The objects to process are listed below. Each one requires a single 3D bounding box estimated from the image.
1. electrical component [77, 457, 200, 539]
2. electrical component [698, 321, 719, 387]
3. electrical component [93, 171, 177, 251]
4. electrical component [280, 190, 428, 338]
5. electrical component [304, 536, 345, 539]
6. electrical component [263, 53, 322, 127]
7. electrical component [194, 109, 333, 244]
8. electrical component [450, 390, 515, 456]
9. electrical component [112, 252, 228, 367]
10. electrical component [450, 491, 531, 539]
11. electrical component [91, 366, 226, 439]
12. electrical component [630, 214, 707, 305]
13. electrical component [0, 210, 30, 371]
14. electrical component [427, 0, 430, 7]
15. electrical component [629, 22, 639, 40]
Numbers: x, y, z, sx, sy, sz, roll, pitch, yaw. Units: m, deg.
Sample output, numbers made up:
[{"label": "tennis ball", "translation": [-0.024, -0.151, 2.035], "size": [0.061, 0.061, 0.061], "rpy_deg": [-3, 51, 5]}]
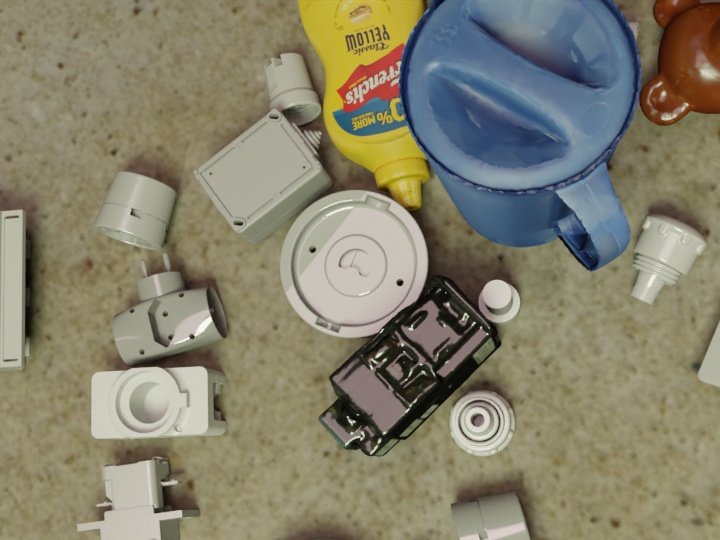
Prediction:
[{"label": "electrical component", "translation": [-0.166, 0.175, 0.807], "size": [0.081, 0.042, 0.063], "rpy_deg": [-10, 75, 7]}, {"label": "electrical component", "translation": [0.292, 0.052, 0.726], "size": [0.100, 0.048, 0.099], "rpy_deg": [18, 82, 53]}, {"label": "electrical component", "translation": [-0.174, -0.046, 0.840], "size": [0.055, 0.055, 0.047], "rpy_deg": [15, 79, 12]}, {"label": "electrical component", "translation": [0.000, 0.000, 0.798], "size": [0.108, 0.060, 0.108], "rpy_deg": [-2, 80, 10]}, {"label": "electrical component", "translation": [-0.031, 0.246, 0.761], "size": [0.108, 0.060, 0.108], "rpy_deg": [-2, 80, 10]}, {"label": "electrical component", "translation": [-0.054, -0.141, 0.843], "size": [0.040, 0.040, 0.046], "rpy_deg": [-17, 73, 6]}, {"label": "electrical component", "translation": [-0.066, -0.073, 0.822], "size": [0.096, 0.061, 0.061], "rpy_deg": [-37, 77, 2]}, {"label": "electrical component", "translation": [0.085, 0.108, 0.764], "size": [0.048, 0.062, 0.048], "rpy_deg": [-2, 80, 10]}, {"label": "electrical component", "translation": [-0.150, 0.026, 0.828], "size": [0.077, 0.043, 0.079], "rpy_deg": [-17, 78, 6]}, {"label": "electrical component", "translation": [0.094, 0.185, 0.754], "size": [0.047, 0.055, 0.055], "rpy_deg": [-16, 78, 3]}, {"label": "electrical component", "translation": [-0.152, 0.101, 0.809], "size": [0.089, 0.055, 0.050], "rpy_deg": [-4, 80, 9]}, {"label": "electrical component", "translation": [0.216, -0.006, 0.772], "size": [0.048, 0.048, 0.062], "rpy_deg": [27, 93, 13]}, {"label": "electrical component", "translation": [-0.295, 0.018, 0.844], "size": [0.079, 0.063, 0.121], "rpy_deg": [-4, 80, 9]}, {"label": "electrical component", "translation": [0.098, -0.198, 0.799], "size": [0.099, 0.099, 0.064], "rpy_deg": [-22, 71, 5]}, {"label": "electrical component", "translation": [0.176, -0.159, 0.806], "size": [0.064, 0.042, 0.081], "rpy_deg": [0, 81, 6]}]
